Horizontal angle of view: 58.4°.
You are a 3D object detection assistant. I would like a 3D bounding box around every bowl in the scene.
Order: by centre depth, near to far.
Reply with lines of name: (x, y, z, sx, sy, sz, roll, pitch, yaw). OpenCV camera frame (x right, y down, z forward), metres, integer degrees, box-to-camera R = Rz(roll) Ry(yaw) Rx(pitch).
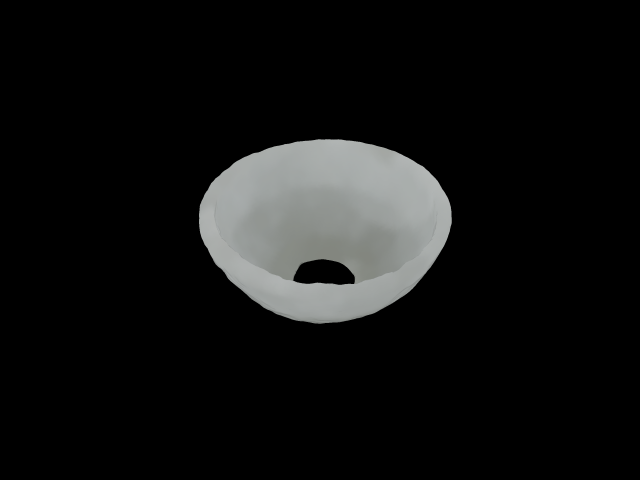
bowl: (0.004, 0.001, 0.400, 0.167, 0.075, 0.167, 0, 40, 0)
